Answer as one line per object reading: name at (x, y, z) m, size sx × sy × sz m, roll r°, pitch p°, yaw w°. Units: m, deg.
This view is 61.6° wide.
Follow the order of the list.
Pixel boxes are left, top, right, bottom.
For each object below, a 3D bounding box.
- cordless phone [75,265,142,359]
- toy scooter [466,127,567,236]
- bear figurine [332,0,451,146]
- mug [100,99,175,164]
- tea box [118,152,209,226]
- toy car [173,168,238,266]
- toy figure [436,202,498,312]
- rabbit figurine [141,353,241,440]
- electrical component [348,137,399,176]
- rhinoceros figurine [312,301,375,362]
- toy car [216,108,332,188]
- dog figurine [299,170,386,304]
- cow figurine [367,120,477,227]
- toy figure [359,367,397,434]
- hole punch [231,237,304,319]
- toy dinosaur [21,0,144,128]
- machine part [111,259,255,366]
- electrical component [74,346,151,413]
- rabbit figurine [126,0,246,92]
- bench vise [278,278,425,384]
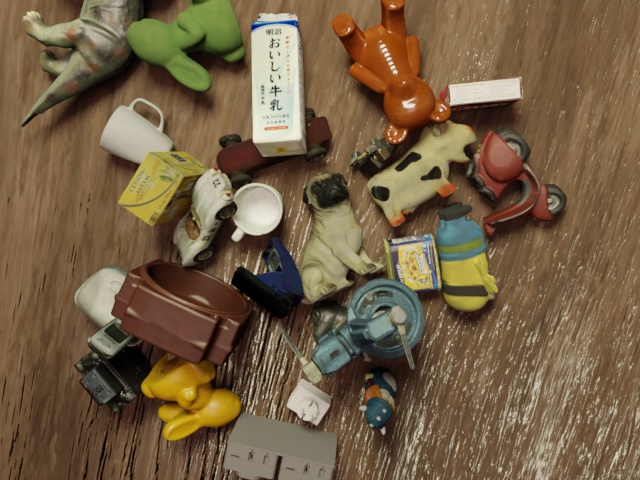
cordless phone at (-0.363, 0.129, 0.912) m, size 0.146 × 0.184 × 0.088 m, roll 41°, pitch 104°, yaw -3°
toy scooter at (0.303, -0.084, 0.882) m, size 0.135 × 0.075 × 0.184 m, roll -39°, pitch 98°, yaw 10°
bear figurine at (0.111, -0.255, 0.816) m, size 0.120 × 0.131 × 0.196 m, roll -23°, pitch 62°, yaw 9°
mug at (-0.301, -0.178, 0.918) m, size 0.107 × 0.081 × 0.109 m, roll 30°, pitch 94°, yaw -12°
tea box at (-0.245, -0.088, 0.876) m, size 0.068 × 0.169 × 0.098 m, roll 35°, pitch 98°, yaw -3°
toy car at (-0.195, -0.034, 0.896) m, size 0.073 × 0.056 × 0.201 m, roll 61°, pitch 137°, yaw 25°
toy figure at (0.237, 0.031, 0.901) m, size 0.089 × 0.082 × 0.180 m, roll -15°, pitch 102°, yaw 18°
rabbit figurine at (-0.219, 0.279, 0.955) m, size 0.162 × 0.122 × 0.173 m, roll -47°, pitch 117°, yaw -7°
electrical component at (0.088, -0.142, 0.881) m, size 0.045 × 0.102 × 0.078 m, roll 40°, pitch 79°, yaw -9°
rhinoceros figurine at (0.079, 0.151, 0.940) m, size 0.190 × 0.073 × 0.112 m, roll 6°, pitch 88°, yaw 6°
toy car at (-0.078, -0.155, 0.912) m, size 0.202 × 0.053 × 0.089 m, roll -19°, pitch 76°, yaw 6°
dog figurine at (0.001, -0.004, 0.916) m, size 0.172 × 0.121 × 0.190 m, roll -30°, pitch 81°, yaw 6°
cow figurine at (0.167, -0.122, 0.884) m, size 0.195 × 0.085 × 0.127 m, roll -34°, pitch 97°, yaw 12°
toy figure at (0.100, 0.265, 0.909) m, size 0.064 × 0.154 × 0.057 m, roll 20°, pitch 102°, yaw 2°
hole punch at (-0.076, 0.067, 0.903) m, size 0.116 × 0.142 × 0.092 m, roll 41°, pitch 65°, yaw -1°
toy dinosaur at (-0.358, -0.354, 0.879) m, size 0.192 × 0.131 × 0.404 m, roll 19°, pitch 106°, yaw 2°
machine part at (-0.218, 0.111, 0.888) m, size 0.201 × 0.201 × 0.087 m, roll 26°, pitch 98°, yaw 1°
electrical component at (-0.363, 0.235, 0.953) m, size 0.058 × 0.134 × 0.115 m, roll -40°, pitch 96°, yaw 9°
rabbit figurine at (-0.218, -0.323, 0.869) m, size 0.170 × 0.121 × 0.158 m, roll -21°, pitch 118°, yaw -7°
bench vise at (0.068, 0.133, 0.795) m, size 0.224 × 0.240 × 0.129 m, roll -23°, pitch 82°, yaw -11°
